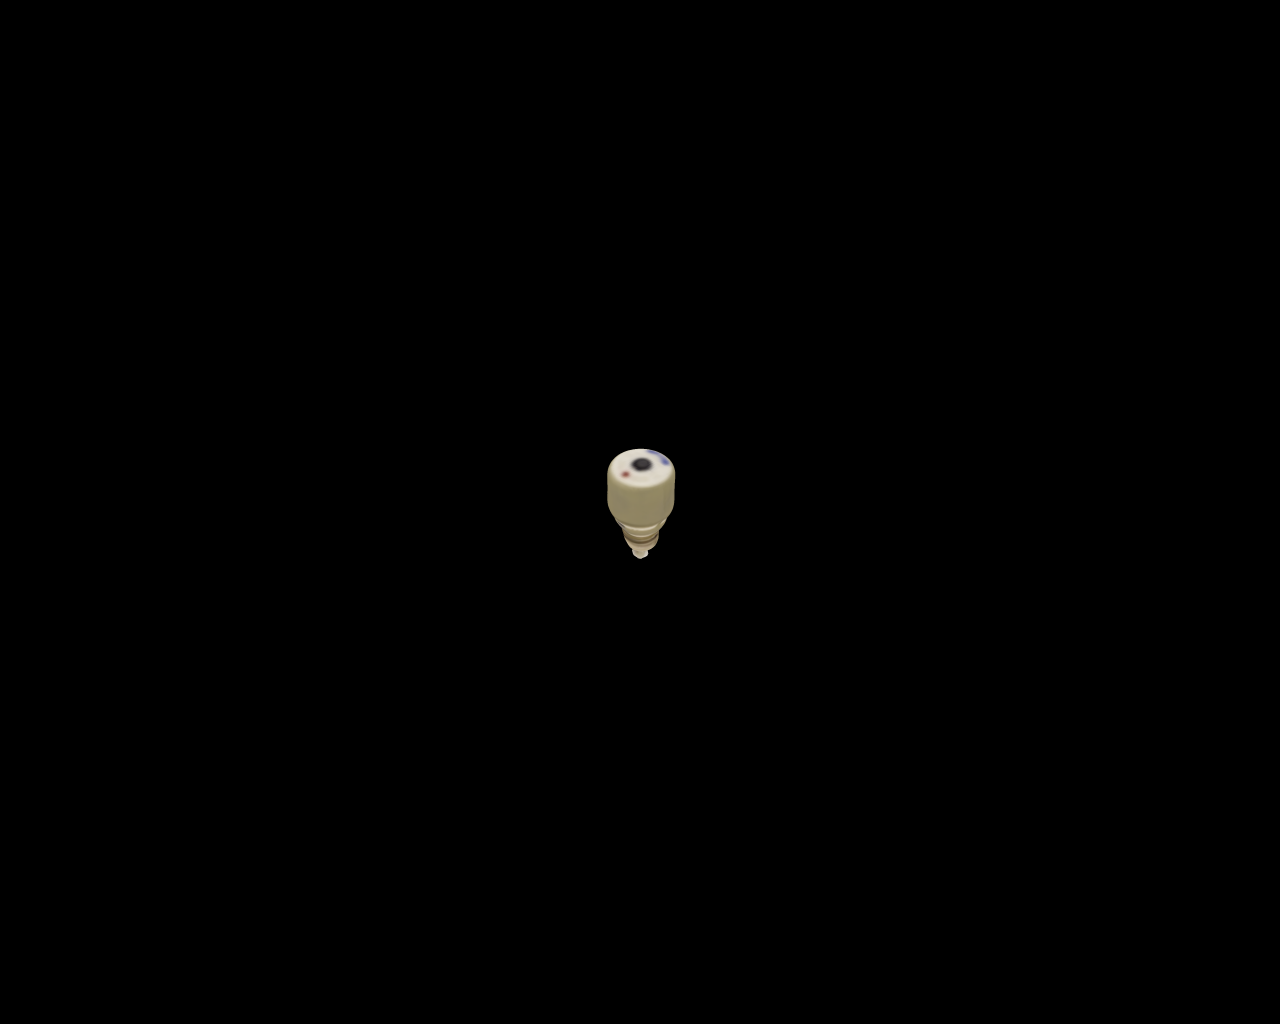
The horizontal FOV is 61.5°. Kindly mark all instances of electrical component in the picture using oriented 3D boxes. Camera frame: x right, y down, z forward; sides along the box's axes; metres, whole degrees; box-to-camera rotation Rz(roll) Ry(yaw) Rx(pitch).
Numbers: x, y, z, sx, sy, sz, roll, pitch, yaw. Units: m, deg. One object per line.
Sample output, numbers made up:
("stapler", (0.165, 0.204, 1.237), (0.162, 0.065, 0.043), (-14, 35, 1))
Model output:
("electrical component", (0.001, -0.003, 0.650), (0.040, 0.078, 0.040), (0, 42, 0))
